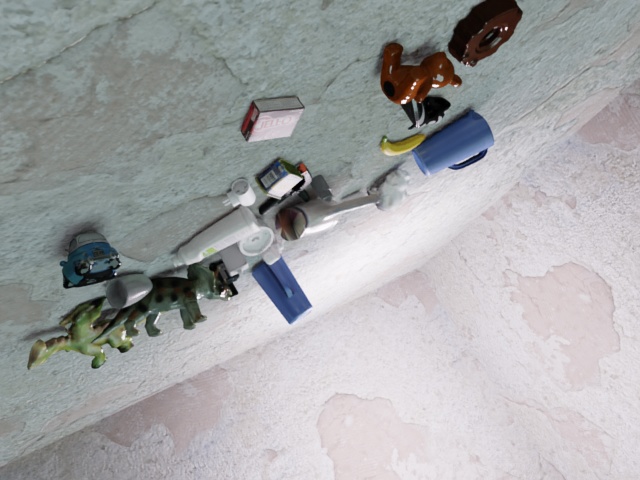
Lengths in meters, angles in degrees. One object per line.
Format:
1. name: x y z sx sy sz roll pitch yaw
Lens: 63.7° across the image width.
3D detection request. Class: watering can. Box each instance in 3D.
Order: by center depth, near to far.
1. watering can: 0.005 -0.078 1.546 0.226 0.104 0.345 -19 -178 -36

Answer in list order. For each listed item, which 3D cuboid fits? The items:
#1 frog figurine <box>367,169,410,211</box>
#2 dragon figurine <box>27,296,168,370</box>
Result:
1. frog figurine: 0.259 -0.172 1.784 0.136 0.125 0.157 16 146 -41
2. dragon figurine: -0.627 0.245 1.478 0.415 0.123 0.237 -33 157 -26
